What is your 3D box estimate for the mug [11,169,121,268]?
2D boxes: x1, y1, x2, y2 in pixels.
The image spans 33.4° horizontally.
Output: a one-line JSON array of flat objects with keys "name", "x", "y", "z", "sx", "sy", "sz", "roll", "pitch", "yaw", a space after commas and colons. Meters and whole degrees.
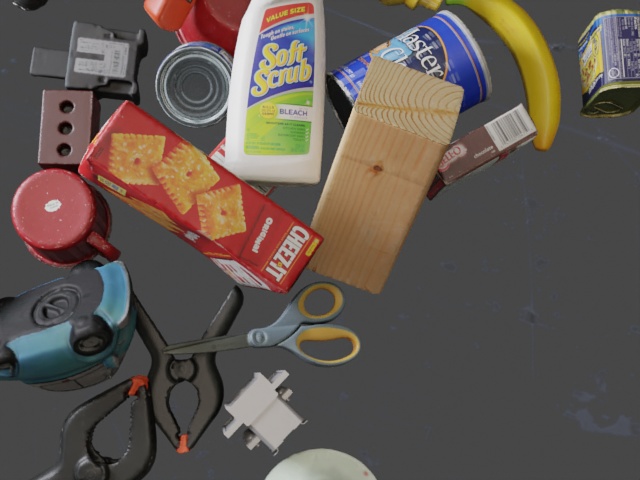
[{"name": "mug", "x": -0.247, "y": -0.016, "z": 1.051, "sx": 0.117, "sy": 0.081, "sz": 0.093, "roll": 38, "pitch": 80, "yaw": 3}]

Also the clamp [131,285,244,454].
[{"name": "clamp", "x": -0.126, "y": 0.122, "z": 1.060, "sx": 0.120, "sy": 0.039, "sz": 0.171, "roll": -11, "pitch": 83, "yaw": 3}]

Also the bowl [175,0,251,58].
[{"name": "bowl", "x": -0.076, "y": -0.251, "z": 1.113, "sx": 0.162, "sy": 0.055, "sz": 0.162, "roll": 1, "pitch": 81, "yaw": -4}]

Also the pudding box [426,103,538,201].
[{"name": "pudding box", "x": 0.157, "y": -0.088, "z": 1.085, "sx": 0.113, "sy": 0.090, "sz": 0.039, "roll": -28, "pitch": 86, "yaw": -8}]

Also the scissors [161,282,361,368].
[{"name": "scissors", "x": -0.053, "y": 0.080, "z": 1.061, "sx": 0.201, "sy": 0.016, "sz": 0.096, "roll": 10, "pitch": 72, "yaw": -17}]

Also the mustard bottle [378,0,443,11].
[{"name": "mustard bottle", "x": 0.044, "y": -0.295, "z": 1.106, "sx": 0.191, "sy": 0.096, "sz": 0.058, "roll": 32, "pitch": 79, "yaw": 1}]

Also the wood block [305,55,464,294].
[{"name": "wood block", "x": 0.054, "y": -0.056, "z": 1.008, "sx": 0.091, "sy": 0.206, "sz": 0.090, "roll": 21, "pitch": 46, "yaw": -1}]

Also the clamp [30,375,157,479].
[{"name": "clamp", "x": -0.210, "y": 0.231, "z": 1.028, "sx": 0.164, "sy": 0.036, "sz": 0.210, "roll": 33, "pitch": 92, "yaw": -1}]

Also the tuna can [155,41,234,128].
[{"name": "tuna can", "x": -0.124, "y": -0.158, "z": 1.088, "sx": 0.086, "sy": 0.033, "sz": 0.086, "roll": 1, "pitch": 107, "yaw": 4}]

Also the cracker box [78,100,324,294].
[{"name": "cracker box", "x": -0.119, "y": -0.035, "z": 0.997, "sx": 0.213, "sy": 0.164, "sz": 0.072, "roll": 36, "pitch": 81, "yaw": -13}]

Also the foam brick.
[{"name": "foam brick", "x": -0.253, "y": -0.107, "z": 1.080, "sx": 0.053, "sy": 0.051, "sz": 0.078, "roll": 1, "pitch": 82, "yaw": -3}]

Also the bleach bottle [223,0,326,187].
[{"name": "bleach bottle", "x": -0.045, "y": -0.180, "z": 1.051, "sx": 0.102, "sy": 0.068, "sz": 0.251, "roll": 1, "pitch": 88, "yaw": -11}]

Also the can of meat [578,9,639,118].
[{"name": "can of meat", "x": 0.304, "y": -0.181, "z": 1.104, "sx": 0.057, "sy": 0.102, "sz": 0.084, "roll": -2, "pitch": 79, "yaw": -3}]

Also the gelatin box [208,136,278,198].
[{"name": "gelatin box", "x": -0.064, "y": -0.087, "z": 1.101, "sx": 0.073, "sy": 0.030, "sz": 0.089, "roll": 40, "pitch": 81, "yaw": 1}]

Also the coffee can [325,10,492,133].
[{"name": "coffee can", "x": 0.089, "y": -0.156, "z": 1.084, "sx": 0.140, "sy": 0.103, "sz": 0.103, "roll": -29, "pitch": 84, "yaw": -7}]

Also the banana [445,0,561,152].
[{"name": "banana", "x": 0.211, "y": -0.191, "z": 1.134, "sx": 0.070, "sy": 0.037, "sz": 0.198, "roll": -32, "pitch": 83, "yaw": 12}]

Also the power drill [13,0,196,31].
[{"name": "power drill", "x": -0.210, "y": -0.286, "z": 1.080, "sx": 0.188, "sy": 0.057, "sz": 0.184, "roll": 31, "pitch": 97, "yaw": 15}]
